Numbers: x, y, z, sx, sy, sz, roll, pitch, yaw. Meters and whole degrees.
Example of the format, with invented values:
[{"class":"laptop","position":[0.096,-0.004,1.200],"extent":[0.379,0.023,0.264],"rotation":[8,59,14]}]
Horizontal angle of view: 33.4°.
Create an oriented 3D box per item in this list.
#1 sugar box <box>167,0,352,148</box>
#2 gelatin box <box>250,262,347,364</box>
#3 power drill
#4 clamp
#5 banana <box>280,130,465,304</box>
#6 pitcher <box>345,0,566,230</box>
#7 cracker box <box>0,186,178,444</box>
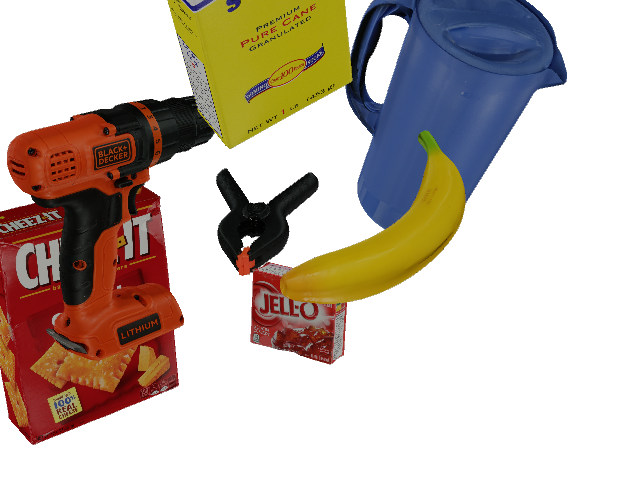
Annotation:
[{"class":"sugar box","position":[-0.035,-0.137,0.581],"extent":[0.093,0.048,0.176],"rotation":[-32,-29,-14]},{"class":"gelatin box","position":[-0.021,0.066,0.972],"extent":[0.089,0.073,0.030],"rotation":[13,20,27]},{"class":"power drill","position":[-0.151,-0.014,0.833],"extent":[0.057,0.188,0.184],"rotation":[18,28,42]},{"class":"clamp","position":[-0.061,-0.028,1.203],"extent":[0.120,0.039,0.171],"rotation":[-7,42,5]},{"class":"banana","position":[0.052,-0.005,0.752],"extent":[0.070,0.037,0.197],"rotation":[29,48,19]},{"class":"pitcher","position":[0.107,-0.120,1.013],"extent":[0.144,0.149,0.243],"rotation":[-12,-35,-28]},{"class":"cracker box","position":[-0.226,0.066,1.020],"extent":[0.163,0.214,0.072],"rotation":[-18,29,-32]}]
